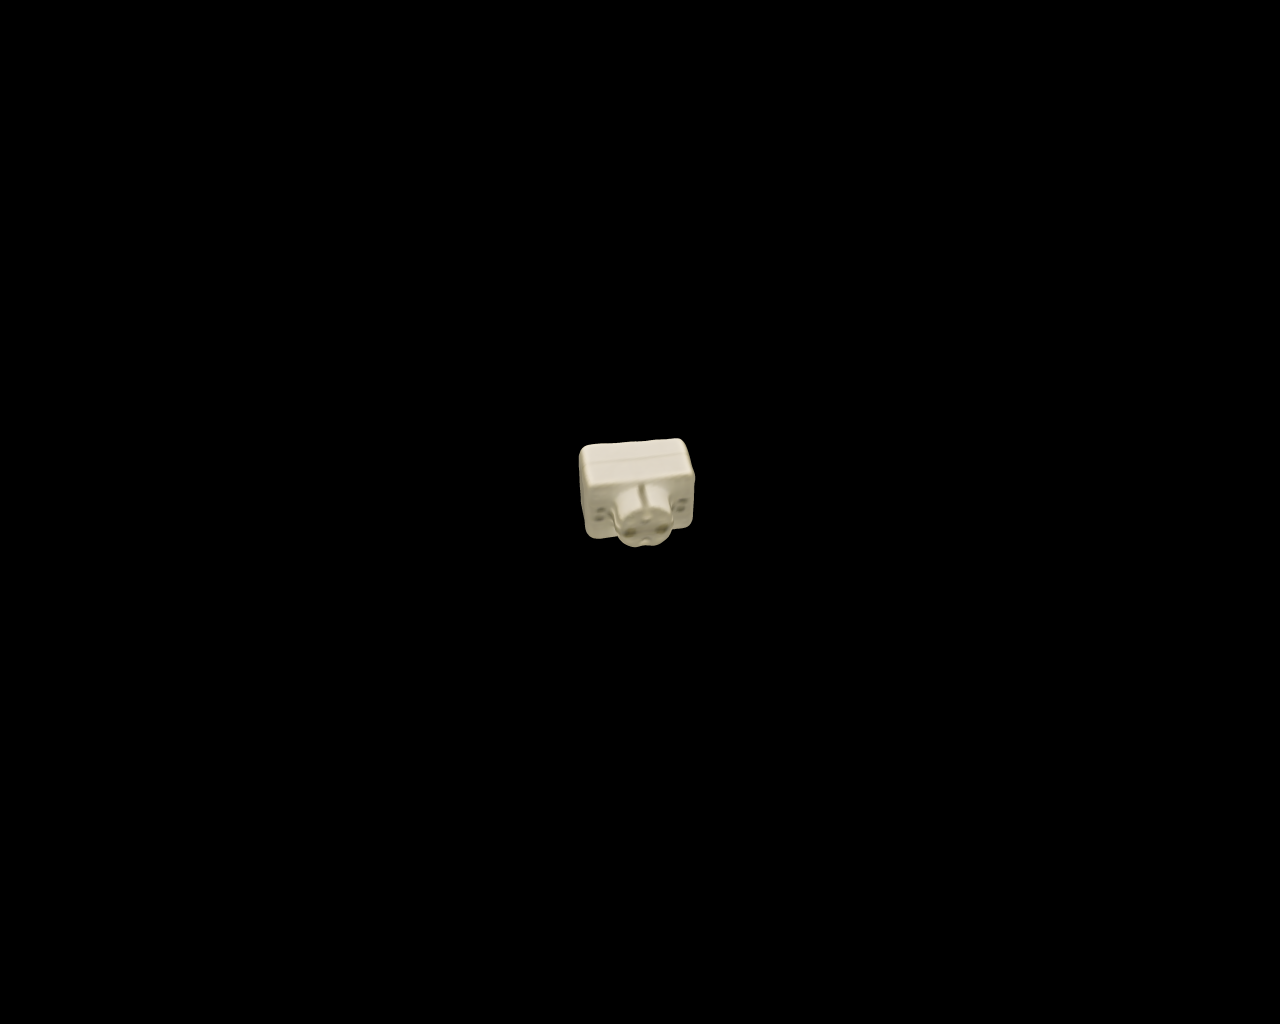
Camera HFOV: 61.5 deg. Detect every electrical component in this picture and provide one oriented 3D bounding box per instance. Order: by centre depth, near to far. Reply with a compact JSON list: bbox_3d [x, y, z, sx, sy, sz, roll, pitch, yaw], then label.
[{"bbox_3d":[0.001,-0.003,0.650,0.066,0.047,0.077,-6,43,-7],"label":"electrical component"}]
